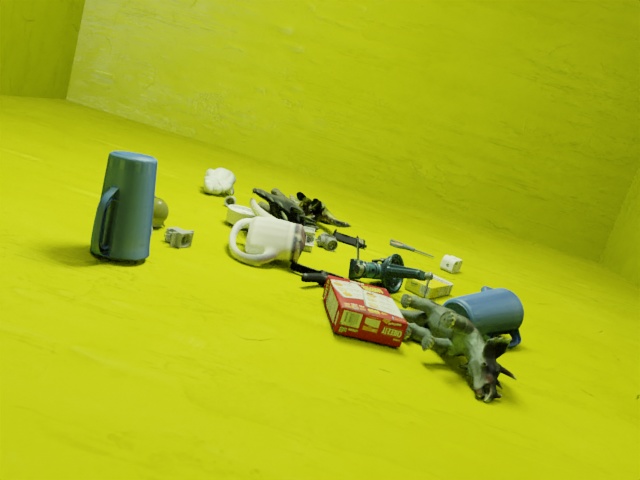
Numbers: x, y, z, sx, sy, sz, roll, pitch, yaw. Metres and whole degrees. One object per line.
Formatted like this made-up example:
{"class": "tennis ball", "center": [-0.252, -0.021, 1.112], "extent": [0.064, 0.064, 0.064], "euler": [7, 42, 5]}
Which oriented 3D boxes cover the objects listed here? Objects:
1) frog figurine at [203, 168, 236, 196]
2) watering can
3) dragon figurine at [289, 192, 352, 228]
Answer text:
{"class": "frog figurine", "center": [-0.431, -0.248, 2.152], "extent": [0.139, 0.122, 0.159], "euler": [43, 10, 19]}
{"class": "watering can", "center": [-0.151, -0.030, 1.565], "extent": [0.224, 0.102, 0.355], "euler": [10, 33, -2]}
{"class": "dragon figurine", "center": [0.007, -0.110, 2.182], "extent": [0.414, 0.121, 0.242], "euler": [26, 8, 30]}
